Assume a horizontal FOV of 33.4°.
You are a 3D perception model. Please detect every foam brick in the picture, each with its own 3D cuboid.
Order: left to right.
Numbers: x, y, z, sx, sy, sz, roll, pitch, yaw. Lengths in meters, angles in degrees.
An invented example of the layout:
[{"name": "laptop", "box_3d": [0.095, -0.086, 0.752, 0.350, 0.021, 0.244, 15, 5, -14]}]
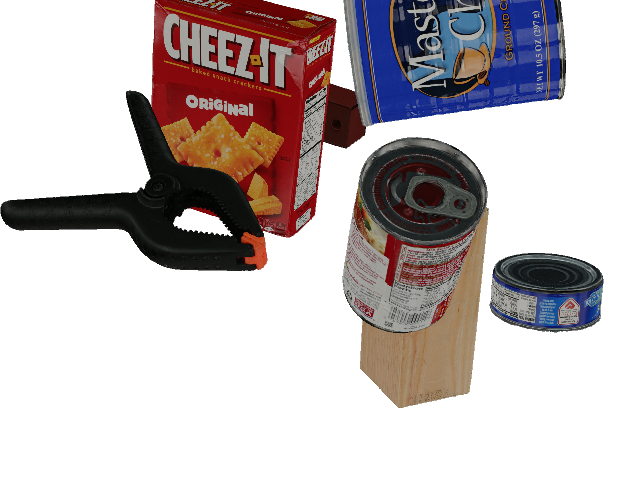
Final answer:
[{"name": "foam brick", "box_3d": [0.011, -0.150, 1.261, 0.078, 0.053, 0.051, 20, 33, 23]}]

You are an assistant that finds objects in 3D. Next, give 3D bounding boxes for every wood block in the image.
[{"name": "wood block", "box_3d": [0.103, 0.054, 1.090, 0.090, 0.206, 0.091, -8, 25, -23]}]

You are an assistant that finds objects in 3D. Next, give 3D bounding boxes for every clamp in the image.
[{"name": "clamp", "box_3d": [-0.125, -0.040, 0.849, 0.210, 0.164, 0.036, 21, -33, 19]}]

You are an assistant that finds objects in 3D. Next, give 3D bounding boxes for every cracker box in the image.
[{"name": "cracker box", "box_3d": [-0.081, -0.124, 1.041, 0.164, 0.214, 0.072, 18, 33, 18]}]

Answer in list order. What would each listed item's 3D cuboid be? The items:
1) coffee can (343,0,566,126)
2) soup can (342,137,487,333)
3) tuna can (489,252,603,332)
[{"name": "coffee can", "box_3d": [0.092, -0.140, 0.746, 0.140, 0.103, 0.102, -7, -1, 6]}, {"name": "soup can", "box_3d": [0.050, 0.000, 0.598, 0.068, 0.068, 0.102, 0, -33, -5]}, {"name": "tuna can", "box_3d": [0.176, 0.039, 0.831, 0.086, 0.034, 0.086, 0, 19, 0]}]
